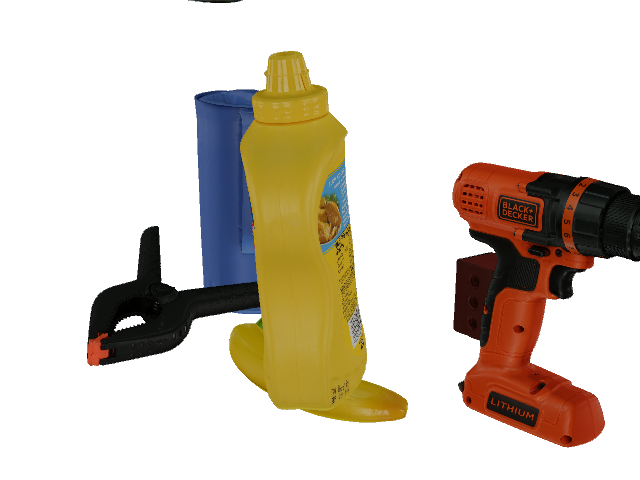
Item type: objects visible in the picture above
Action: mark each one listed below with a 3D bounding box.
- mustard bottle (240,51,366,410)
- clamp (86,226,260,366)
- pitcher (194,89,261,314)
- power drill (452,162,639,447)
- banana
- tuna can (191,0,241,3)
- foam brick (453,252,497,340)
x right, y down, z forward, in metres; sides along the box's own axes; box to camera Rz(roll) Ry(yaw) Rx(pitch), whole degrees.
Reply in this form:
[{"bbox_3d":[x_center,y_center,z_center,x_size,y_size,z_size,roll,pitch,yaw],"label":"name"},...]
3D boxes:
[{"bbox_3d":[-0.010,-0.009,0.595,0.058,0.192,0.096,0,21,13],"label":"mustard bottle"},{"bbox_3d":[-0.159,0.054,1.025,0.165,0.036,0.209,27,35,26],"label":"clamp"},{"bbox_3d":[-0.075,-0.043,1.186,0.145,0.243,0.148,15,20,39],"label":"pitcher"},{"bbox_3d":[0.170,0.045,0.754,0.057,0.188,0.185,-11,21,-42],"label":"power drill"},{"bbox_3d":[-0.018,0.102,0.852,0.069,0.037,0.198,-24,32,-30],"label":"banana"},{"bbox_3d":[-0.095,-0.211,0.829,0.086,0.034,0.086,8,24,-4],"label":"tuna can"},{"bbox_3d":[0.169,0.057,1.062,0.051,0.078,0.053,-11,19,-36],"label":"foam brick"}]
